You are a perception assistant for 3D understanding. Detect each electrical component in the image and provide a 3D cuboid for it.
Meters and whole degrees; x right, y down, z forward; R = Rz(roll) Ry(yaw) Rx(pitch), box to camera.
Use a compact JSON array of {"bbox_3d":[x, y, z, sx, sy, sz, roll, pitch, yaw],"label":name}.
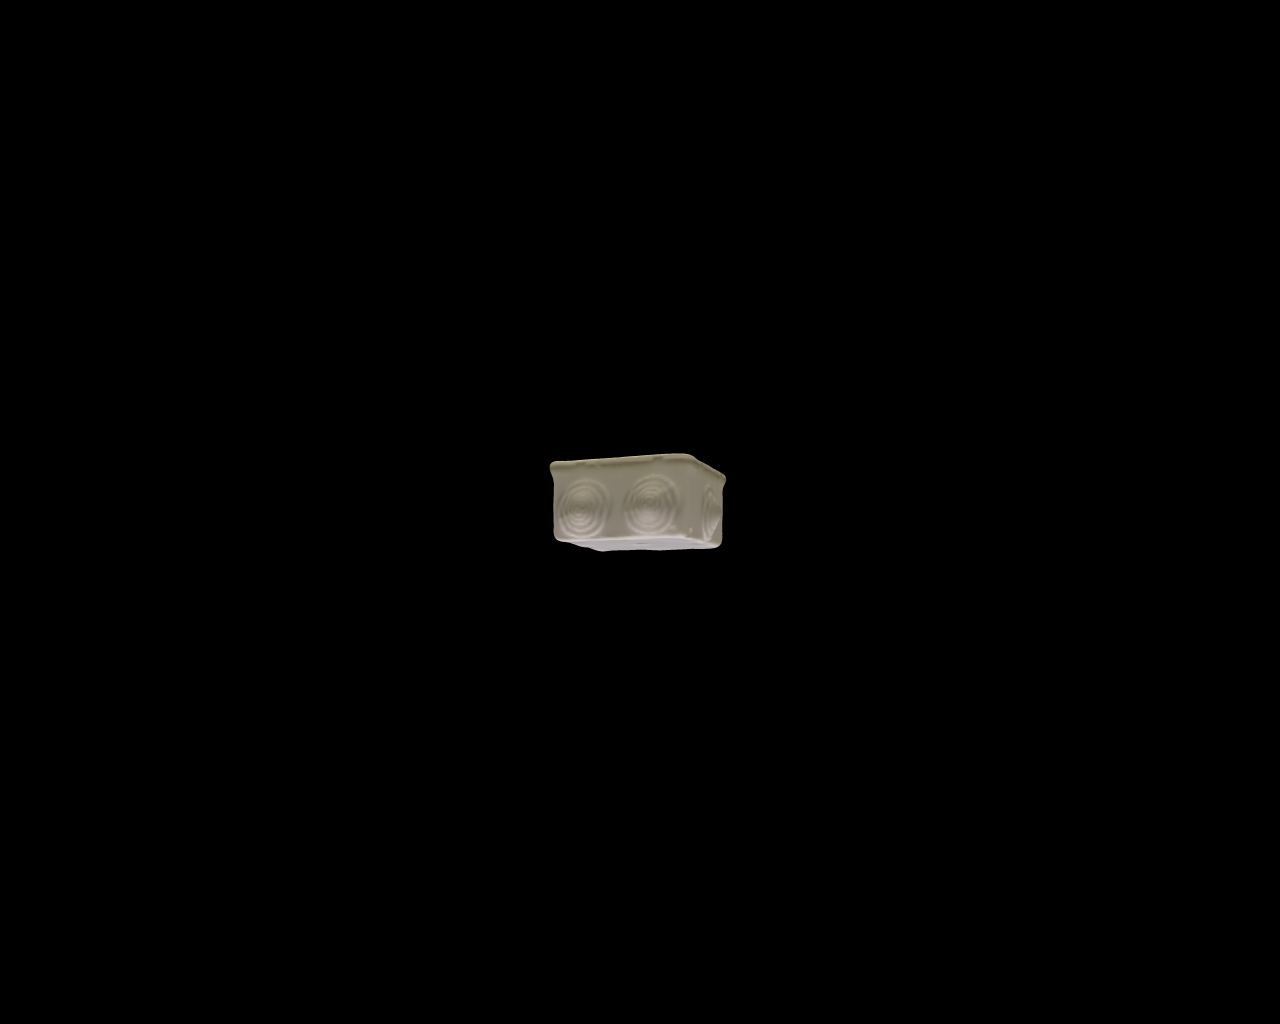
[{"bbox_3d":[0.001,-0.003,0.650,0.100,0.048,0.099,-2,-7,18],"label":"electrical component"}]
